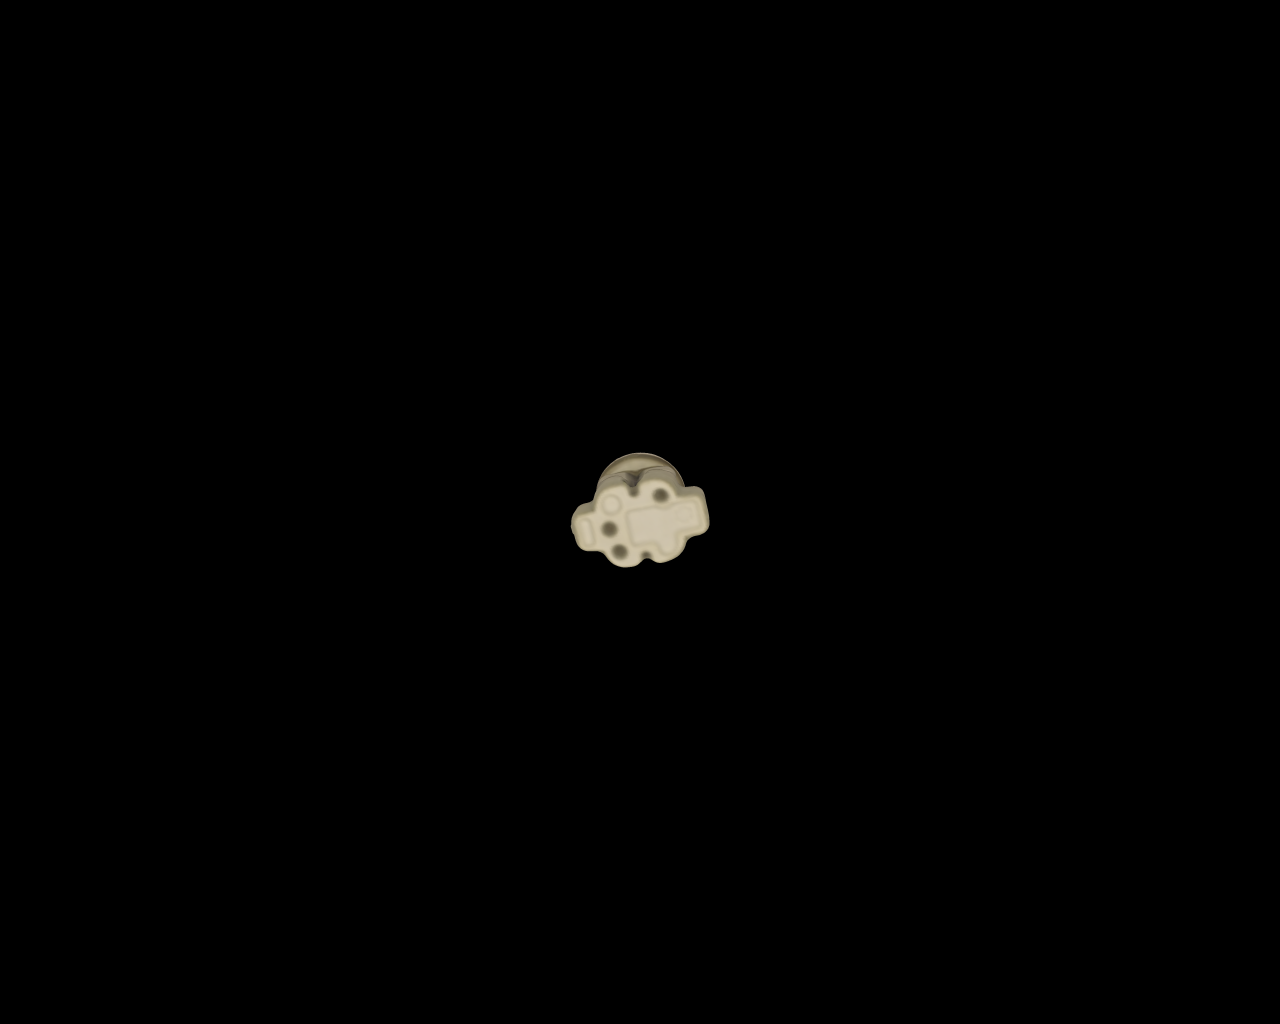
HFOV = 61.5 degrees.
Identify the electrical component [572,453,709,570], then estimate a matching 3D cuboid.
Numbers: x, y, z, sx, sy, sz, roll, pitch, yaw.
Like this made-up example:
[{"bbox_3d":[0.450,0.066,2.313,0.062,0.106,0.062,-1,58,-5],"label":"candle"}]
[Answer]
[{"bbox_3d":[0.001,-0.003,0.650,0.078,0.058,0.057,-10,20,3],"label":"electrical component"}]
